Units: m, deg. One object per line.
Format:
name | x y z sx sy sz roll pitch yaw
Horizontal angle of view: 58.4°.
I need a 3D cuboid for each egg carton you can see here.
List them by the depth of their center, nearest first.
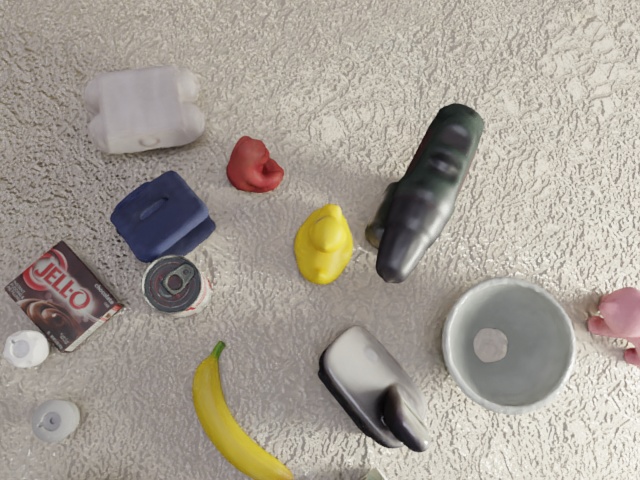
egg carton | -0.228 -0.169 0.748 0.150 0.069 0.107 -11 81 -6

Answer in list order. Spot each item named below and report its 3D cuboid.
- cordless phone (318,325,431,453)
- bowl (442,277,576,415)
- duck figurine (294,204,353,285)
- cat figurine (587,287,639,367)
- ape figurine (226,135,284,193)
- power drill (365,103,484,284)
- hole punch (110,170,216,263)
cordless phone | 0.068 0.170 0.652 0.094 0.185 0.147 -43 85 -10
bowl | 0.228 0.133 0.727 0.167 0.074 0.167 1 80 -4
duck figurine | 0.007 0.003 0.727 0.077 0.086 0.104 11 79 -2
cat figurine | 0.403 0.105 0.724 0.128 0.117 0.067 36 79 3
ape figurine | -0.086 -0.102 0.736 0.076 0.092 0.078 -18 82 -7
power drill | 0.114 -0.041 0.681 0.075 0.208 0.230 26 79 1
hole punch | -0.200 -0.027 0.714 0.109 0.091 0.101 -40 85 -10
